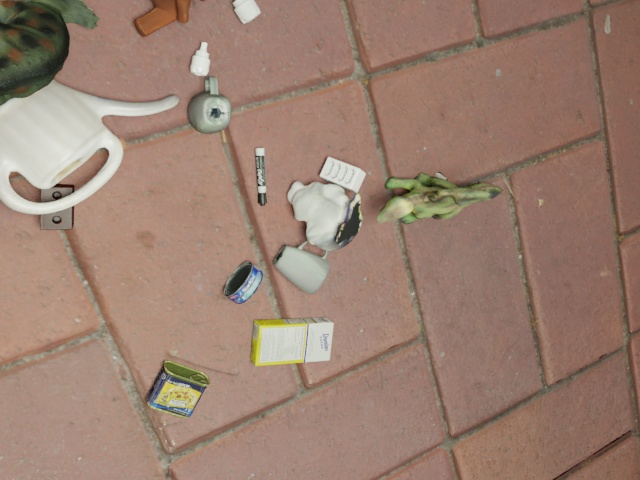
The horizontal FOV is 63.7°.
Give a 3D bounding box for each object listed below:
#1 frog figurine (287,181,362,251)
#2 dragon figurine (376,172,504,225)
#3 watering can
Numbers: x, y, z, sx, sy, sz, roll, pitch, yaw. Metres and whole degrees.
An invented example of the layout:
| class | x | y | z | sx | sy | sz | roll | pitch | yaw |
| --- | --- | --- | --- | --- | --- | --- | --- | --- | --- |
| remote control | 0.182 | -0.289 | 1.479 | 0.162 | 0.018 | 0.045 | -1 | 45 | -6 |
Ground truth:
| class | x | y | z | sx | sy | sz | roll | pitch | yaw |
| --- | --- | --- | --- | --- | --- | --- | --- | --- | --- |
| frog figurine | 0.003 | -0.055 | 1.086 | 0.122 | 0.160 | 0.137 | 17 | 92 | -62 |
| dragon figurine | 0.297 | -0.091 | 1.131 | 0.412 | 0.244 | 0.121 | -11 | 100 | -18 |
| watering can | -0.430 | -0.205 | 0.895 | 0.222 | 0.103 | 0.353 | 46 | 63 | -16 |
